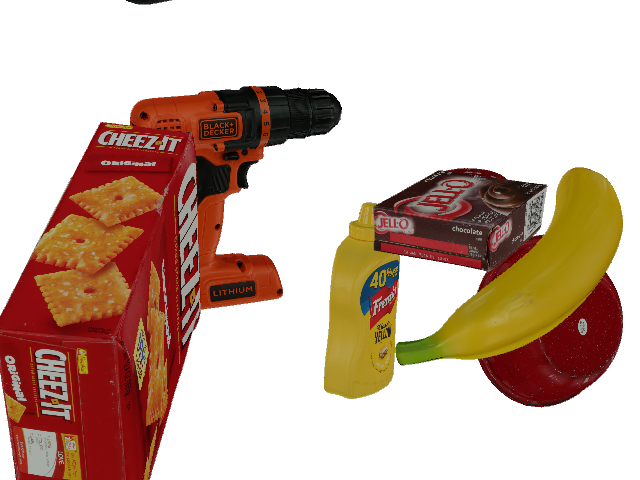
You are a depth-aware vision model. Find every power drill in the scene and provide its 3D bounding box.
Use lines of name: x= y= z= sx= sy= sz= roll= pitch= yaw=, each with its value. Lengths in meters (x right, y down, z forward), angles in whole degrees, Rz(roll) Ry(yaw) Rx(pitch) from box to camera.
power drill: x=-0.070 y=-0.040 z=0.920 sx=0.184 sy=0.188 sz=0.057 roll=-7 pitch=21 yaw=-20

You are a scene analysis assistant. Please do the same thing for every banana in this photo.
banana: x=0.118 y=0.007 z=0.559 sx=0.070 sy=0.037 sz=0.197 roll=13 pitch=36 yaw=37

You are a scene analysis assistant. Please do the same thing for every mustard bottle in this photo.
mustard bottle: x=0.045 y=0.057 z=1.079 sx=0.058 sy=0.192 sz=0.096 roll=12 pitch=16 yaw=32

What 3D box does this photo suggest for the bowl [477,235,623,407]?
bowl: x=0.220 y=0.076 z=0.971 sx=0.161 sy=0.162 sz=0.055 roll=0 pitch=2 yaw=-24

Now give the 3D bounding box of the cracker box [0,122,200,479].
cracker box: x=-0.124 y=0.051 z=0.648 sx=0.072 sy=0.164 sz=0.213 roll=6 pitch=35 yaw=3

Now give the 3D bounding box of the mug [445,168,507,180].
mug: x=0.178 y=-0.034 z=1.246 sx=0.093 sy=0.081 sz=0.117 roll=18 pitch=33 yaw=37

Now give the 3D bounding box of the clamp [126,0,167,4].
clamp: x=-0.023 y=-0.150 z=0.554 sx=0.171 sy=0.039 sz=0.120 roll=4 pitch=42 yaw=10

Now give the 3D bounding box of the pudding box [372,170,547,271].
pudding box: x=0.102 y=-0.017 z=0.769 sx=0.090 sy=0.039 sz=0.113 roll=11 pitch=20 yaw=29
